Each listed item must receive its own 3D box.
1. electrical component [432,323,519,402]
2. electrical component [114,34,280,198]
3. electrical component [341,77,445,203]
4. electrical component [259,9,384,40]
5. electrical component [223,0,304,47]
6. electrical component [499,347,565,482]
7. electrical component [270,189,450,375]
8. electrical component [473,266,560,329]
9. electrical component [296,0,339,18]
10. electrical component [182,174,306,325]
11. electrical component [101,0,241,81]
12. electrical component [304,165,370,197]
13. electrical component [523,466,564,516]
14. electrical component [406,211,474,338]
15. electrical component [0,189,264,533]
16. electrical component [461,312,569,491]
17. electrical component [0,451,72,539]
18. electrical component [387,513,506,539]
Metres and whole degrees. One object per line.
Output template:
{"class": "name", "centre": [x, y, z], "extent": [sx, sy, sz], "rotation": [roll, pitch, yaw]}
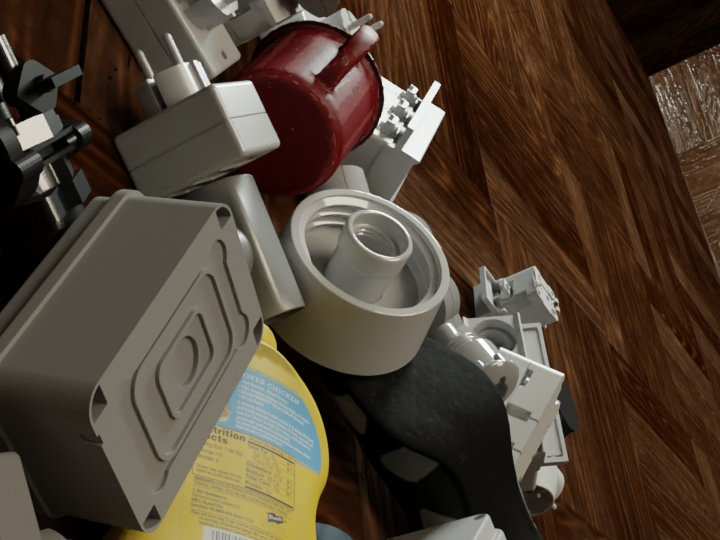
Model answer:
{"class": "electrical component", "centre": [0.070, 0.061, 0.701], "extent": [0.048, 0.048, 0.062], "rotation": [37, 12, -50]}
{"class": "electrical component", "centre": [-0.092, -0.083, 0.559], "extent": [0.076, 0.066, 0.047], "rotation": [65, 22, -3]}
{"class": "electrical component", "centre": [0.018, -0.101, 0.812], "extent": [0.063, 0.078, 0.121], "rotation": [33, 28, -3]}
{"class": "electrical component", "centre": [-0.019, -0.166, 0.788], "extent": [0.083, 0.076, 0.047], "rotation": [9, 60, -64]}
{"class": "electrical component", "centre": [-0.107, -0.235, 0.683], "extent": [0.186, 0.060, 0.105], "rotation": [61, 23, -13]}
{"class": "electrical component", "centre": [0.093, 0.104, 0.728], "extent": [0.089, 0.056, 0.050], "rotation": [-53, 155, -32]}
{"class": "electrical component", "centre": [0.000, 0.000, 0.621], "extent": [0.108, 0.060, 0.108], "rotation": [17, 41, -15]}
{"class": "electrical component", "centre": [0.141, 0.031, 0.962], "extent": [0.081, 0.064, 0.042], "rotation": [49, 26, -34]}
{"class": "electrical component", "centre": [-0.026, -0.191, 0.678], "extent": [0.043, 0.043, 0.081], "rotation": [53, 25, -28]}
{"class": "electrical component", "centre": [-0.070, -0.006, 0.557], "extent": [0.077, 0.044, 0.079], "rotation": [67, 22, 5]}
{"class": "electrical component", "centre": [-0.095, -0.151, 0.607], "extent": [0.083, 0.076, 0.047], "rotation": [60, 23, -15]}
{"class": "electrical component", "centre": [-0.008, -0.024, 0.716], "extent": [0.043, 0.043, 0.081], "rotation": [19, 51, -60]}
{"class": "electrical component", "centre": [0.136, 0.161, 0.852], "extent": [0.079, 0.043, 0.077], "rotation": [50, 27, -34]}
{"class": "electrical component", "centre": [0.035, 0.027, 0.747], "extent": [0.138, 0.052, 0.074], "rotation": [66, 23, 0]}
{"class": "electrical component", "centre": [-0.089, 0.031, 0.406], "extent": [0.113, 0.057, 0.078], "rotation": [-64, 152, -43]}
{"class": "electrical component", "centre": [0.105, 0.100, 0.806], "extent": [0.063, 0.079, 0.121], "rotation": [85, 1, -50]}
{"class": "electrical component", "centre": [-0.116, 0.104, 0.347], "extent": [0.076, 0.047, 0.083], "rotation": [6, 62, -64]}
{"class": "electrical component", "centre": [0.036, 0.181, 0.566], "extent": [0.057, 0.078, 0.113], "rotation": [68, 22, -3]}
